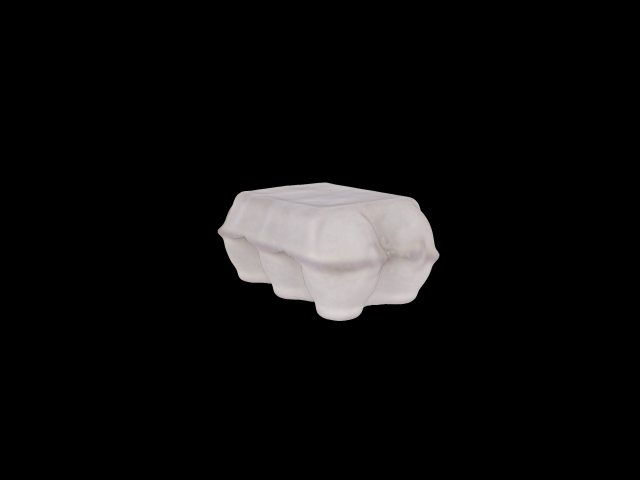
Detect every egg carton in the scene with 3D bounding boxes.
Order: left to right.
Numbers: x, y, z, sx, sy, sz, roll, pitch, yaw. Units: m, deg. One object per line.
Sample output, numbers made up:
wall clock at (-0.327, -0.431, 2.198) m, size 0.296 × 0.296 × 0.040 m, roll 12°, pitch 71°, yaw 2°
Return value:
egg carton at (0.004, 0.001, 0.400) m, size 0.107 × 0.069 × 0.149 m, roll -10°, pitch 17°, yaw -38°
